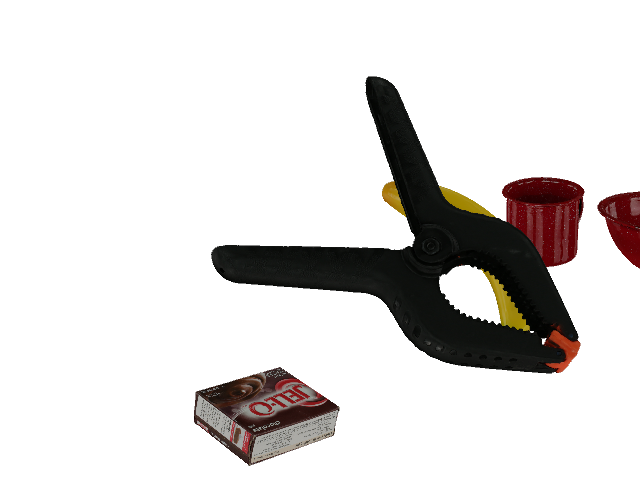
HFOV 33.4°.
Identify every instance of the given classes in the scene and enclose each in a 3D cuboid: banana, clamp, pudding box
[{"bbox_3d":[0.119,0.007,0.832,0.069,0.037,0.198,-17,47,-16],"label":"banana"},{"bbox_3d":[0.052,0.015,0.625,0.210,0.164,0.036,42,-17,16],"label":"clamp"},{"bbox_3d":[-0.052,0.168,1.031,0.113,0.039,0.090,-13,29,-42],"label":"pudding box"}]

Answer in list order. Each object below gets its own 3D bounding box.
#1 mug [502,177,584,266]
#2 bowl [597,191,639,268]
[{"bbox_3d":[0.268,-0.024,1.253,0.117,0.081,0.093,-23,29,-37],"label":"mug"},{"bbox_3d":[0.351,-0.003,1.041,0.162,0.055,0.162,0,18,0],"label":"bowl"}]
